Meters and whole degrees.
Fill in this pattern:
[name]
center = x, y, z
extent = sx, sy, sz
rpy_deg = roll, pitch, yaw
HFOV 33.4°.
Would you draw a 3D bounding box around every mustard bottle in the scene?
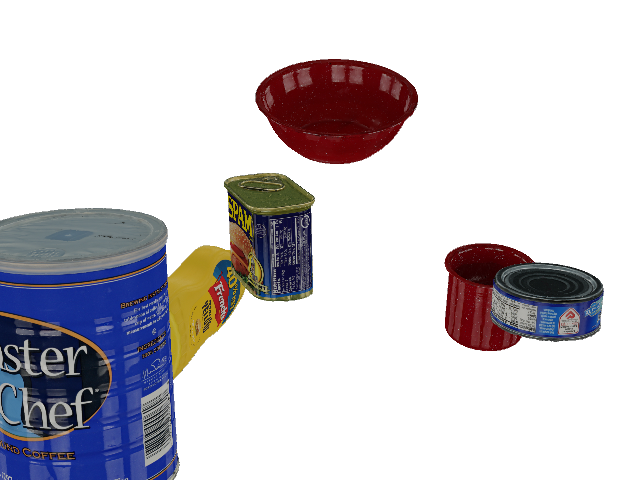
[mustard bottle]
center = -0.126, 0.060, 1.122
extent = 0.058, 0.096, 0.191
rpy_deg = 10, 29, 20

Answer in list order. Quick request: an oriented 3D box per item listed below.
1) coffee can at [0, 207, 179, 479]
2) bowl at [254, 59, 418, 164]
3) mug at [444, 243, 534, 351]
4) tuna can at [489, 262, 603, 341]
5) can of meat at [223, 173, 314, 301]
[coffee can]
center = -0.131, 0.062, 0.577
extent = 0.103, 0.140, 0.103
rpy_deg = -1, 16, 0
[bowl]
center = 0.015, -0.123, 1.071
extent = 0.162, 0.055, 0.162
rpy_deg = 1, 35, -1
[mug]
center = 0.169, 0.054, 1.105
extent = 0.093, 0.081, 0.117
rpy_deg = -4, 28, -9
[tuna can]
center = 0.177, 0.046, 0.833
extent = 0.086, 0.034, 0.086
rpy_deg = 1, 19, -1
[can of meat]
center = -0.043, -0.003, 0.902
extent = 0.057, 0.084, 0.102
rpy_deg = -9, 21, -19
